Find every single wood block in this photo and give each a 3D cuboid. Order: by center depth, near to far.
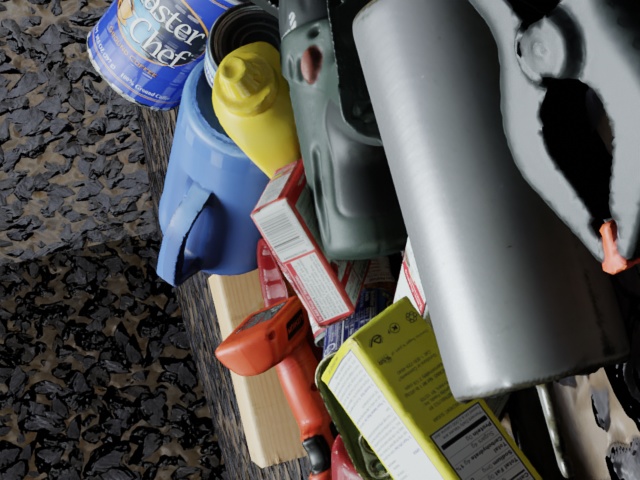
[{"bbox_3d":[-0.049,0.128,1.141,0.090,0.090,0.206,149,108,-78],"label":"wood block"}]

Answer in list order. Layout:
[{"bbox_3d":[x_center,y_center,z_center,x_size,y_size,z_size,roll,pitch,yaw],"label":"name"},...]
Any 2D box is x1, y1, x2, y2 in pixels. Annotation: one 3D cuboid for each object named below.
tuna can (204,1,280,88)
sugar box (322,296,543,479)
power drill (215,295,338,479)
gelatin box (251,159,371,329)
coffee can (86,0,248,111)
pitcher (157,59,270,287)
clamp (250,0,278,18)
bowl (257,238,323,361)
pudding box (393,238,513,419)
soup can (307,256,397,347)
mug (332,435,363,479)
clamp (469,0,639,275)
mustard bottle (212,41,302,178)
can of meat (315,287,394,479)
[{"bbox_3d":[-0.049,-0.146,0.849,0.034,0.086,0.086,111,144,-67],"label":"tuna can"},{"bbox_3d":[0.072,0.120,0.545,0.176,0.048,0.093,52,162,11],"label":"sugar box"},{"bbox_3d":[-0.012,0.149,0.836,0.187,0.057,0.184,65,-163,-8],"label":"power drill"},{"bbox_3d":[-0.004,0.001,0.679,0.089,0.030,0.073,60,-159,-17],"label":"gelatin box"},{"bbox_3d":[-0.122,-0.195,0.920,0.141,0.102,0.103,-42,53,33],"label":"coffee can"},{"bbox_3d":[-0.084,-0.062,0.978,0.243,0.145,0.149,112,149,-65],"label":"pitcher"},{"bbox_3d":[-0.075,-0.216,0.728,0.165,0.036,0.209,21,165,47],"label":"clamp"},{"bbox_3d":[-0.012,0.071,0.985,0.162,0.055,0.162,167,90,-78],"label":"bowl"},{"bbox_3d":[0.076,0.047,0.588,0.113,0.039,0.090,92,159,-60],"label":"pudding box"},{"bbox_3d":[0.016,0.018,0.764,0.068,0.068,0.102,111,145,-70],"label":"soup can"},{"bbox_3d":[0.046,0.169,0.741,0.117,0.093,0.081,-126,30,-62],"label":"mug"},{"bbox_3d":[0.091,-0.076,0.361,0.171,0.039,0.120,66,155,4],"label":"clamp"},{"bbox_3d":[-0.030,-0.084,0.742,0.191,0.058,0.096,42,-150,-72],"label":"mustard bottle"},{"bbox_3d":[0.039,0.091,0.684,0.084,0.057,0.102,-83,-29,-66],"label":"can of meat"}]
